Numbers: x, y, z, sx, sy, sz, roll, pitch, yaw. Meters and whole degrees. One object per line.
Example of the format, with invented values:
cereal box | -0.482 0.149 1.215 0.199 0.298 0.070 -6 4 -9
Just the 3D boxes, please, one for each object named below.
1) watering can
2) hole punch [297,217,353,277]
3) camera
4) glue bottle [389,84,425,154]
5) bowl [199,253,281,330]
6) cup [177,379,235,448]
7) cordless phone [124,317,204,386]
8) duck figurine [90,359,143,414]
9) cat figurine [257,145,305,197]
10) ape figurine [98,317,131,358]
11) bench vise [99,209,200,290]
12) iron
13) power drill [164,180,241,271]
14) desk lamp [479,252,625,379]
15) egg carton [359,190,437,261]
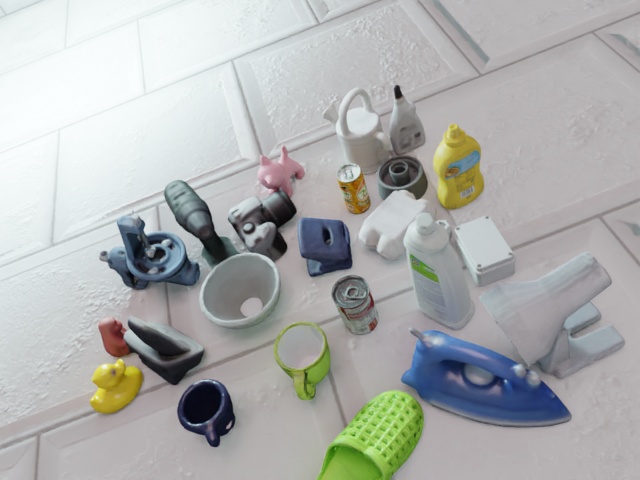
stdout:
watering can | 0.079 -0.245 1.252 0.172 0.194 0.101 8 56 24
hole punch | 0.011 0.004 1.146 0.101 0.091 0.108 -14 50 8
camera | -0.115 -0.044 1.220 0.137 0.101 0.142 -35 50 -9
glue bottle | 0.182 -0.267 1.248 0.078 0.173 0.037 -23 49 1
bowl | -0.146 0.112 1.125 0.167 0.075 0.167 -9 51 12
cup | -0.178 0.306 0.969 0.091 0.095 0.117 -27 49 -3
cordless phone | -0.311 0.176 1.057 0.147 0.185 0.094 19 61 30
duck figurine | -0.395 0.270 1.077 0.077 0.086 0.105 32 68 35
cat figurine | -0.096 -0.156 1.291 0.067 0.118 0.128 9 57 25
ape figurine | -0.406 0.187 1.142 0.076 0.092 0.077 -38 51 -13
bench vise | -0.376 0.030 1.172 0.207 0.220 0.121 -14 50 8
iron | 0.252 0.202 0.874 0.257 0.142 0.119 13 58 27
power drill | -0.237 -0.020 1.172 0.076 0.209 0.228 -36 50 -10
desk lamp | 0.350 0.116 0.861 0.203 0.214 0.117 -27 49 -3
egg carton | 0.155 -0.030 1.138 0.107 0.069 0.150 31 68 35
